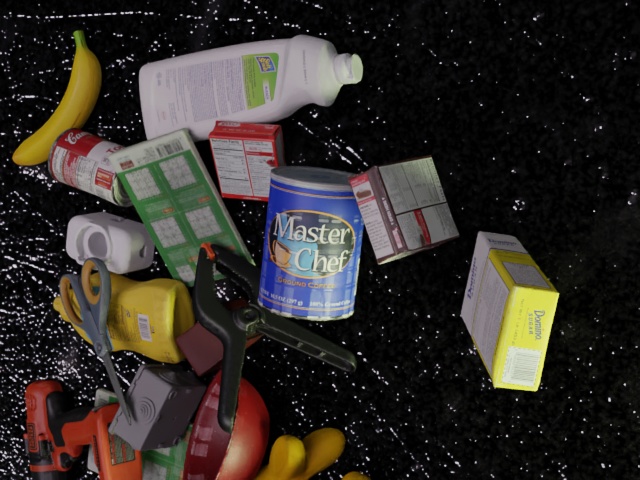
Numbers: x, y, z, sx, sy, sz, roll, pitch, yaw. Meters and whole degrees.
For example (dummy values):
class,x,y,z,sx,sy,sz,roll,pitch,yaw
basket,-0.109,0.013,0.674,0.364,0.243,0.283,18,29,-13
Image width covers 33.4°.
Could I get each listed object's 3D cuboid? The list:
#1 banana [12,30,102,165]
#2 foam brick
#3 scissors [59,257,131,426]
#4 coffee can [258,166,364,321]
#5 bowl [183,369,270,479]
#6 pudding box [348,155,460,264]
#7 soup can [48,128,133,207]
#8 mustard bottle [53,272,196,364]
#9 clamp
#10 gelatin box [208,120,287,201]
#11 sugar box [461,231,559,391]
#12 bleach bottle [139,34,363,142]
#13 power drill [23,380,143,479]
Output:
class,x,y,z,sx,sy,sz,roll,pitch,yaw
banana,-0.311,-0.154,1.292,0.198,0.037,0.070,-55,54,23
foam brick,-0.112,0.109,1.205,0.078,0.051,0.053,-38,79,28
scissors,-0.240,0.103,1.205,0.202,0.016,0.096,52,123,30
coffee can,-0.007,0.001,1.100,0.103,0.102,0.140,13,104,27
bowl,-0.098,0.222,1.182,0.055,0.162,0.162,19,112,-18
pudding box,0.083,-0.032,1.038,0.039,0.113,0.090,-23,85,34
soup can,-0.258,-0.085,1.250,0.102,0.068,0.068,21,107,25
mustard bottle,-0.240,0.087,1.270,0.192,0.058,0.096,6,113,29
clamp,-0.083,0.096,1.141,0.210,0.164,0.036,51,152,17
gelatin box,-0.074,-0.084,1.136,0.073,0.030,0.089,5,133,15
sugar box,0.169,0.060,0.970,0.048,0.176,0.093,9,106,-2
bleach bottle,-0.072,-0.159,1.138,0.251,0.068,0.102,-4,98,28
power drill,-0.295,0.265,1.306,0.188,0.057,0.184,-6,92,43
